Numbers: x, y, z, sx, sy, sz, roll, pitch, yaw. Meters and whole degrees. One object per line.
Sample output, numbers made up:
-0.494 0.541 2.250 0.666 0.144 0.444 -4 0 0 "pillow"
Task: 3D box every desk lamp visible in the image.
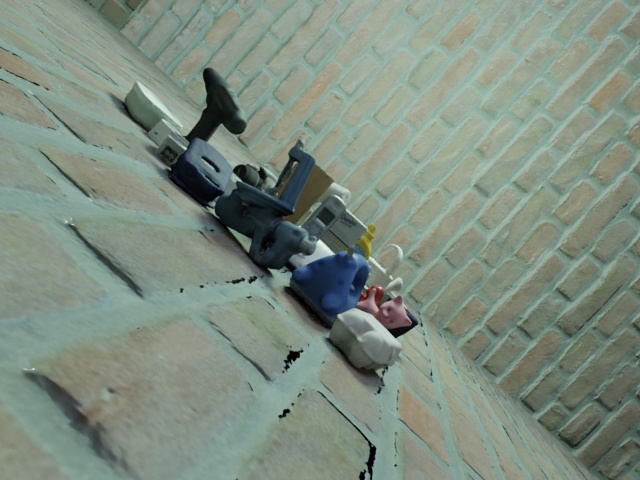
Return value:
-0.032 -0.086 1.522 0.202 0.213 0.118 45 5 27 "desk lamp"

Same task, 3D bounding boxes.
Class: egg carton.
0.080 0.177 0.996 0.107 0.069 0.151 45 5 25 "egg carton"

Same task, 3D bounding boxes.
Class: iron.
0.046 0.083 1.108 0.118 0.141 0.259 44 5 20 "iron"

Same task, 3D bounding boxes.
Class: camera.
-0.198 -0.181 1.678 0.142 0.100 0.137 47 6 39 "camera"

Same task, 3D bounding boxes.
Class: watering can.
0.164 0.096 1.633 0.100 0.194 0.174 46 6 38 "watering can"

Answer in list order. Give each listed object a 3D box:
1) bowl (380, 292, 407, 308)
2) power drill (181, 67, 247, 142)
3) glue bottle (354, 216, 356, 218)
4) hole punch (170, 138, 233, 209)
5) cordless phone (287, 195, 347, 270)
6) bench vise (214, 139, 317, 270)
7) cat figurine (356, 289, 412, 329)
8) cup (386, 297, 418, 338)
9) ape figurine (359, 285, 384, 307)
0.183 0.180 1.761 0.167 0.074 0.167 42 5 -4 "bowl"
-0.293 -0.318 1.471 0.229 0.208 0.076 45 5 30 "power drill"
0.040 0.001 1.586 0.078 0.173 0.037 46 6 37 "glue bottle"
-0.223 -0.130 1.102 0.109 0.091 0.101 41 5 -24 "hole punch"
0.012 0.004 1.255 0.148 0.185 0.094 42 5 -9 "cordless phone"
-0.063 -0.066 1.058 0.207 0.219 0.122 43 5 6 "bench vise"
0.144 0.166 1.317 0.127 0.117 0.067 46 6 36 "cat figurine"
0.174 0.198 1.412 0.092 0.095 0.117 40 6 -32 "cup"
0.122 0.150 1.431 0.076 0.092 0.078 42 5 -9 "ape figurine"
